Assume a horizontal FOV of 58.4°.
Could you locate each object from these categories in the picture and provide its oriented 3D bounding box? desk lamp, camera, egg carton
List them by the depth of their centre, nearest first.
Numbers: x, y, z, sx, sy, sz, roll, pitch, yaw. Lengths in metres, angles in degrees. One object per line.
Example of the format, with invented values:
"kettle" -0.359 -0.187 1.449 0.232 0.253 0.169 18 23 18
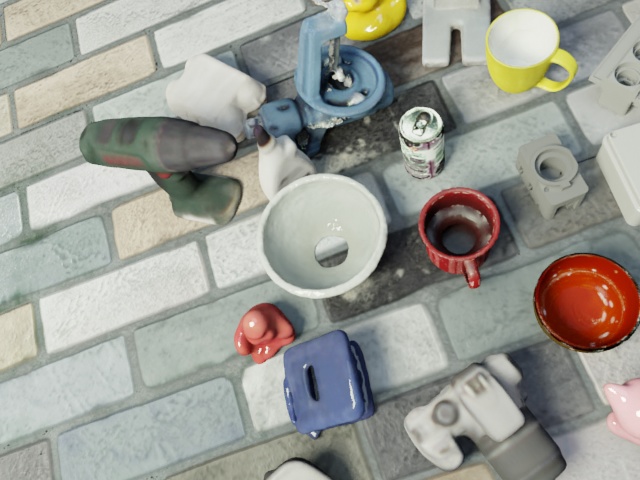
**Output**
"camera" 0.182 0.210 0.614 0.143 0.101 0.136 -37 67 -2
"desk lamp" 0.188 -0.378 0.764 0.117 0.214 0.203 -1 70 13
"egg carton" -0.156 -0.212 0.859 0.150 0.069 0.107 30 79 21

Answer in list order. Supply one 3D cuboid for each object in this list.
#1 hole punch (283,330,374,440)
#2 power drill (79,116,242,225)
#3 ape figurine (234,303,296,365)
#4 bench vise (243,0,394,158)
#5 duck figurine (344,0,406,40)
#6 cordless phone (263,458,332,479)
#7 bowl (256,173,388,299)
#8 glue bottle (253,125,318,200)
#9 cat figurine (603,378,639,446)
"hole punch" 0.005 0.171 0.672 0.101 0.091 0.108 -16 68 6
"power drill" -0.182 -0.094 0.746 0.229 0.209 0.076 9 73 16
"ape figurine" -0.073 0.111 0.711 0.077 0.092 0.076 0 70 13
"bench vise" -0.003 -0.192 0.736 0.207 0.220 0.121 -44 67 -5
"duck figurine" 0.075 -0.354 0.850 0.104 0.086 0.077 -16 68 7
"cordless phone" -0.053 0.299 0.588 0.094 0.185 0.148 33 80 21
"bowl" 0.007 0.003 0.742 0.167 0.075 0.167 -4 70 11
"glue bottle" -0.053 -0.100 0.739 0.078 0.173 0.037 -42 67 -4
"cat figurine" 0.343 0.190 0.576 0.067 0.118 0.127 -35 67 -1
